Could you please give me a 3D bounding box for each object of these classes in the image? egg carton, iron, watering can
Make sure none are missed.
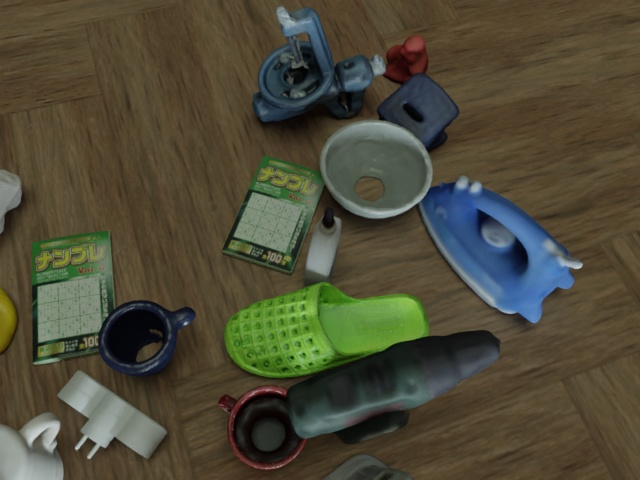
[{"bbox_3d":[-0.490,-0.038,0.796,0.107,0.069,0.150,14,63,3],"label":"egg carton"},{"bbox_3d":[0.243,-0.015,0.803,0.119,0.141,0.258,-39,73,-21],"label":"iron"},{"bbox_3d":[-0.354,0.250,0.593,0.101,0.194,0.173,21,64,6],"label":"watering can"}]

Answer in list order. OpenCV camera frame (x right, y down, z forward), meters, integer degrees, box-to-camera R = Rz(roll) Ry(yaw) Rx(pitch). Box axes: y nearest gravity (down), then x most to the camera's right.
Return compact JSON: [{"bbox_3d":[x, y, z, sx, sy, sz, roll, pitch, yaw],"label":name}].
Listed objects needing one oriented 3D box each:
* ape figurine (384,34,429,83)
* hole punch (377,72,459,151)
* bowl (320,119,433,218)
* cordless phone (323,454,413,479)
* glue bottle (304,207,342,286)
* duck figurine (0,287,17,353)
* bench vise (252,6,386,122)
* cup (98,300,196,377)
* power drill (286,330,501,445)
[{"bbox_3d":[0.153,-0.310,0.970,0.076,0.092,0.077,-15,65,-11],"label":"ape figurine"},{"bbox_3d":[0.153,-0.194,0.913,0.101,0.091,0.108,-33,70,-19],"label":"hole punch"},{"bbox_3d":[0.081,-0.095,0.867,0.167,0.075,0.167,2,63,-4],"label":"bowl"},{"bbox_3d":[0.031,0.293,0.608,0.148,0.185,0.094,-37,71,-20],"label":"cordless phone"},{"bbox_3d":[0.007,0.003,0.757,0.037,0.173,0.078,16,63,4],"label":"glue bottle"},{"bbox_3d":[-0.439,0.091,0.726,0.077,0.086,0.104,-15,66,-12],"label":"duck figurine"},{"bbox_3d":[-0.005,-0.278,0.870,0.208,0.220,0.121,-28,69,-17],"label":"bench vise"},{"bbox_3d":[-0.209,0.127,0.722,0.118,0.095,0.091,-26,68,-16],"label":"cup"},{"bbox_3d":[0.074,0.173,0.658,0.230,0.208,0.075,-15,65,-12],"label":"power drill"}]
